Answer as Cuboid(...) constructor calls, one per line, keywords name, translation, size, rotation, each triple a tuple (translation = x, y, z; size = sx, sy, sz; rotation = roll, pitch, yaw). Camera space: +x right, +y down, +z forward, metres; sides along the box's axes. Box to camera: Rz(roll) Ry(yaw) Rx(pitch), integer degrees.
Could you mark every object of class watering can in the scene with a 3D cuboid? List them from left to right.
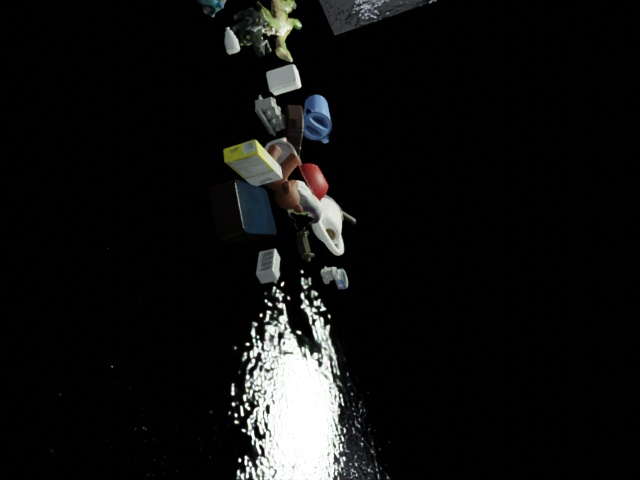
Cuboid(name="watering can", translation=(0.006, -0.099, 1.975), size=(0.342, 0.103, 0.229), rotation=(57, 20, -26))

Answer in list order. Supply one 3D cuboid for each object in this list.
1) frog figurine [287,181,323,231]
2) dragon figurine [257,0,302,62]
Cuboid(name="frog figurine", translation=(-0.047, -0.132, 1.759), size=(0.135, 0.121, 0.163), rotation=(40, 45, -35))
Cuboid(name="dragon figurine", translation=(-0.183, -0.919, 2.088), size=(0.246, 0.121, 0.407), rotation=(-44, 118, -65))
